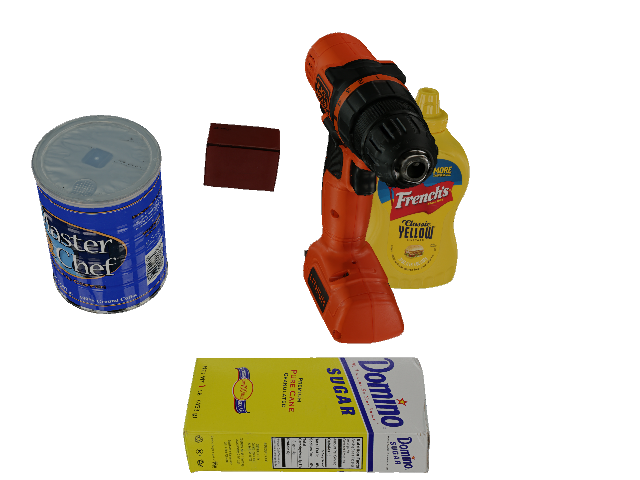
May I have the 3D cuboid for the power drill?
[{"bbox_3d":[0.030,-0.027,0.713,0.057,0.188,0.184,-4,31,-12],"label":"power drill"}]

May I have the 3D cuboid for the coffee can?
[{"bbox_3d":[-0.183,-0.021,0.906,0.102,0.103,0.140,0,-42,-5],"label":"coffee can"}]

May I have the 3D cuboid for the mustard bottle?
[{"bbox_3d":[0.089,-0.049,0.996,0.096,0.192,0.058,2,27,-7],"label":"mustard bottle"}]

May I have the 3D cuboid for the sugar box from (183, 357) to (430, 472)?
[{"bbox_3d":[-0.009,0.128,0.798,0.176,0.048,0.093,-3,31,2],"label":"sugar box"}]

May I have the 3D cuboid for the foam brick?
[{"bbox_3d":[-0.083,-0.089,1.140,0.078,0.051,0.053,5,31,-3],"label":"foam brick"}]
